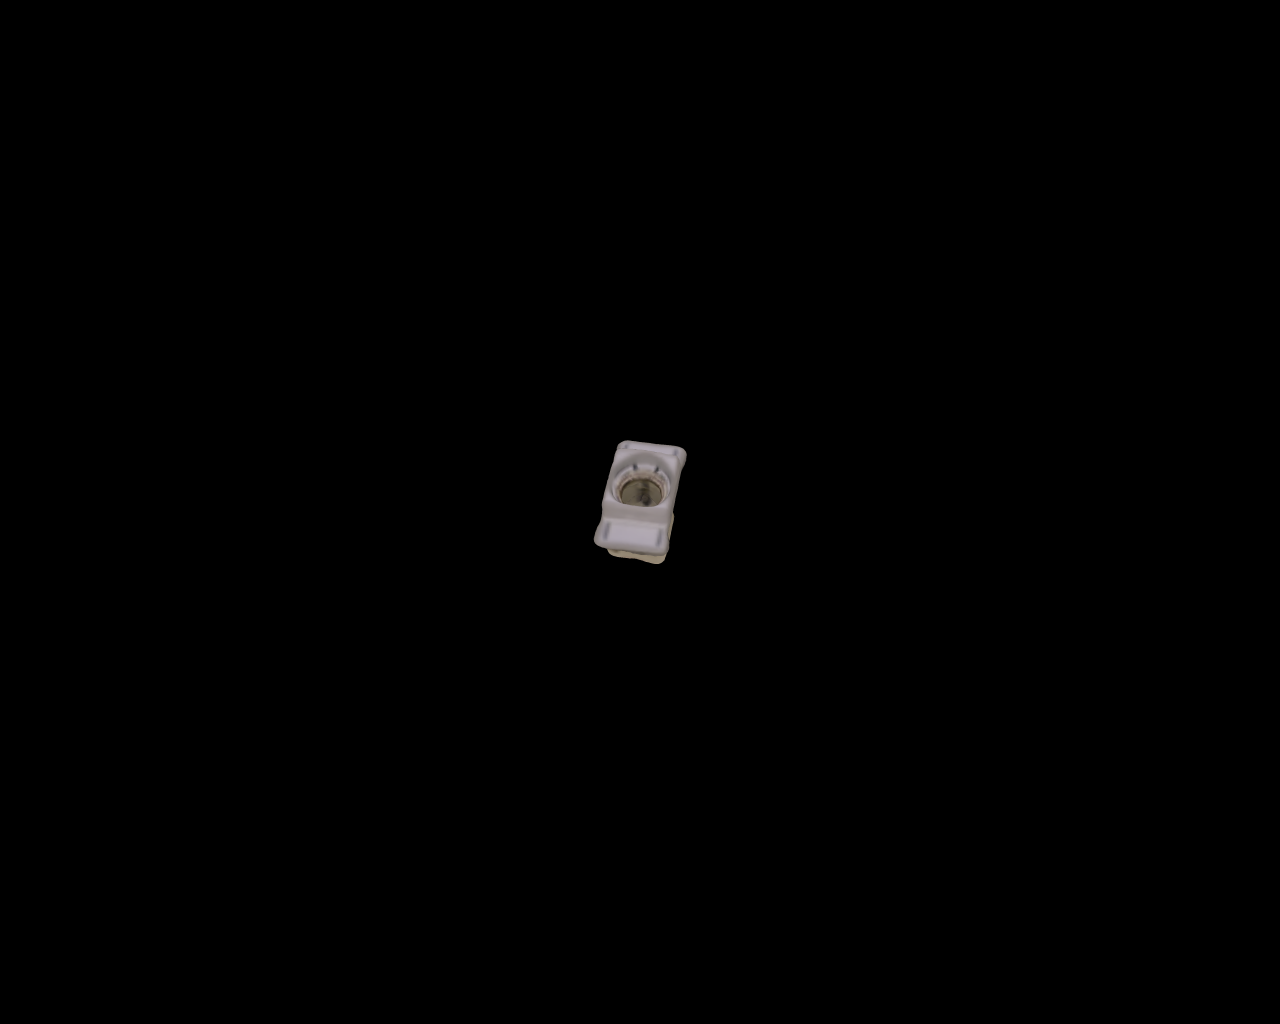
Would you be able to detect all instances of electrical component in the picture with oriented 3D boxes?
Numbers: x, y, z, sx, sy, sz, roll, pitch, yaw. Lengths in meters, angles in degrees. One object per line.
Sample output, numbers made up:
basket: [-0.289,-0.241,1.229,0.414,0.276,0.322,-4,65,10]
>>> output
electrical component: [0.001,-0.003,0.650,0.042,0.081,0.063,9,-36,7]
